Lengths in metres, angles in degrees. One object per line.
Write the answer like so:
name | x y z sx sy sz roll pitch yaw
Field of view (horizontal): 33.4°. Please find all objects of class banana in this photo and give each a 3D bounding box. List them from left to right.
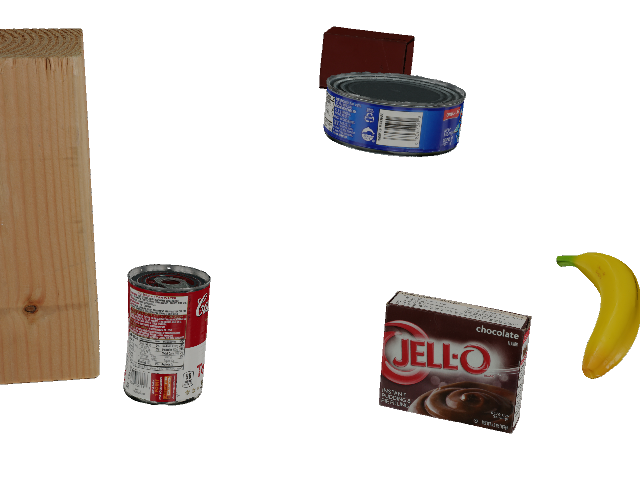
banana | 0.272 0.062 1.016 0.070 0.037 0.197 -28 23 19

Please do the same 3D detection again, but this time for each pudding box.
pudding box | 0.105 0.095 0.845 0.114 0.090 0.039 9 21 17

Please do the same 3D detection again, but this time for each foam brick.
foam brick | 0.042 -0.161 0.963 0.078 0.051 0.053 9 19 10

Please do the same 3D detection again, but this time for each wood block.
wood block | -0.189 -0.022 0.668 0.090 0.206 0.090 -3 22 -11

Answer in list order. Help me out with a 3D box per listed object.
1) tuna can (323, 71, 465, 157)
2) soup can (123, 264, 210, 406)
tuna can | 0.045 -0.079 0.657 0.086 0.034 0.086 4 20 -2
soup can | -0.128 0.078 0.885 0.068 0.102 0.068 5 14 -1
